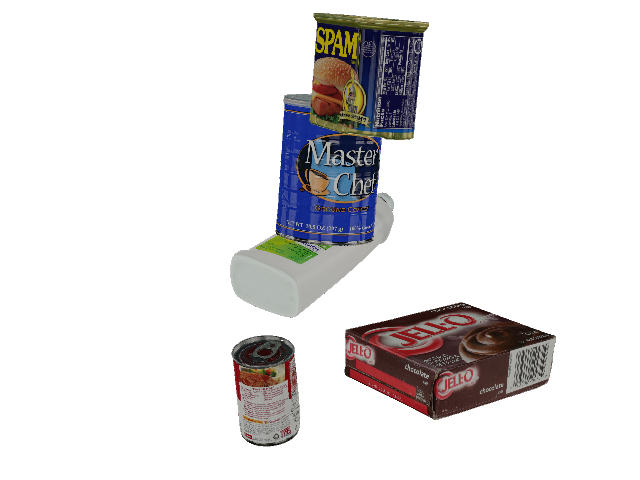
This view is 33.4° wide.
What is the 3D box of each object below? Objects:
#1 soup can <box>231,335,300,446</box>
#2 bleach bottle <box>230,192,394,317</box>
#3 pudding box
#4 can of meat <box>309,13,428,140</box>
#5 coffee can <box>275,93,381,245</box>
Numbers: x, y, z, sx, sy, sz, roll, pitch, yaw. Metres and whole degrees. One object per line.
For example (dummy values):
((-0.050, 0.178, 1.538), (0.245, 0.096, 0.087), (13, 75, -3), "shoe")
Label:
((-0.058, 0.164, 1.165), (0.068, 0.102, 0.068), (-3, 24, 1), "soup can")
((0.006, 0.001, 1.299), (0.103, 0.068, 0.250), (20, 36, 29), "bleach bottle")
((0.086, 0.077, 0.712), (0.113, 0.039, 0.090), (-7, 18, -37), "pudding box")
((0.032, -0.123, 0.789), (0.057, 0.084, 0.102), (-2, 14, -26), "can of meat")
((0.009, -0.074, 1.083), (0.103, 0.140, 0.103), (4, 12, -1), "coffee can")
